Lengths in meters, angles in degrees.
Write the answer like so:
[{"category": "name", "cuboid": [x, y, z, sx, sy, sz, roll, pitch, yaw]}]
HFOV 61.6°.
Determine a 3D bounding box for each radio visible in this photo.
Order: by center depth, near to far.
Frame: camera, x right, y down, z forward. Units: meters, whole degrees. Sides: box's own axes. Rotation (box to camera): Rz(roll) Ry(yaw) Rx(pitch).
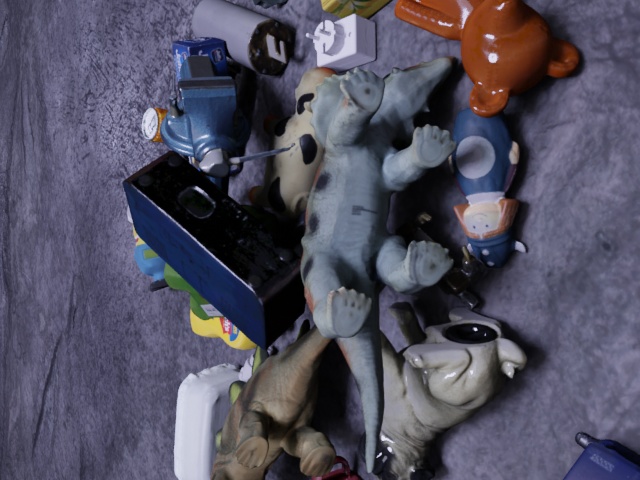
[{"category": "radio", "cuboid": [-0.119, 0.009, 0.610, 0.230, 0.073, 0.131, 38, 151, 15]}]

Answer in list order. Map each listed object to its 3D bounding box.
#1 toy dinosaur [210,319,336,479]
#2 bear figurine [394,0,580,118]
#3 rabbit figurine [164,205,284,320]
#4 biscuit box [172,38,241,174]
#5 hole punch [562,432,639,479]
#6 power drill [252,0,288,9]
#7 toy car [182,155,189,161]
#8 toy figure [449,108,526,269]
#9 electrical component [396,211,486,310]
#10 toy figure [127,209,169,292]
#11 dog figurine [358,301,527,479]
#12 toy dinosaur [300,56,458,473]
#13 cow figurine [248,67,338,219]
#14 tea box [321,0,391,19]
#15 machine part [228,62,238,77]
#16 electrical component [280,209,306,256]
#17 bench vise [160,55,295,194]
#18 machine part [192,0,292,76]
[{"category": "toy dinosaur", "cuboid": [-0.056, 0.204, 0.656, 0.471, 0.105, 0.199, -53, 21, 15]}, {"category": "bear figurine", "cuboid": [0.140, -0.219, 0.486, 0.120, 0.131, 0.196, -26, 58, 4]}, {"category": "rabbit figurine", "cuboid": [-0.117, 0.008, 0.753, 0.159, 0.121, 0.170, -13, 43, 27]}, {"category": "biscuit box", "cuboid": [-0.169, -0.196, 0.808, 0.059, 0.063, 0.202, 30, 133, 45]}, {"category": "hole punch", "cuboid": [0.235, 0.232, 0.415, 0.142, 0.092, 0.115, 32, 109, 46]}, {"category": "power drill", "cuboid": [-0.099, -0.449, 0.775, 0.207, 0.086, 0.232, 50, 125, 30]}, {"category": "toy car", "cuboid": [-0.219, -0.058, 0.918, 0.089, 0.053, 0.202, -46, 57, 32]}, {"category": "toy figure", "cuboid": [0.158, -0.048, 0.518, 0.064, 0.058, 0.154, -9, 85, 64]}, {"category": "electrical component", "cuboid": [0.124, 0.017, 0.545, 0.045, 0.078, 0.102, -44, 50, 4]}, {"category": "toy figure", "cuboid": [-0.296, -0.001, 0.979, 0.082, 0.089, 0.180, -16, 86, 44]}, {"category": "dog figurine", "cuboid": [0.120, 0.174, 0.542, 0.172, 0.121, 0.190, 7, 109, 50]}, {"category": "toy dinosaur", "cuboid": [0.036, -0.014, 0.519, 0.192, 0.131, 0.404, 151, 133, -76]}, {"category": "cow figurine", "cuboid": [-0.018, -0.122, 0.684, 0.127, 0.085, 0.194, 29, 108, 49]}, {"category": "tea box", "cuboid": [0.072, -0.335, 0.602, 0.170, 0.068, 0.098, -22, 74, 45]}, {"category": "machine part", "cuboid": [-0.177, -0.224, 0.865, 0.039, 0.084, 0.138, -144, 71, -69]}, {"category": "electrical component", "cuboid": [-0.001, -0.002, 0.662, 0.075, 0.048, 0.119, 37, 115, -9]}, {"category": "bench vise", "cuboid": [-0.141, -0.118, 0.707, 0.224, 0.129, 0.240, 57, 153, 35]}, {"category": "machine part", "cuboid": [-0.119, -0.303, 0.796, 0.243, 0.079, 0.079, 37, 116, 38]}]
